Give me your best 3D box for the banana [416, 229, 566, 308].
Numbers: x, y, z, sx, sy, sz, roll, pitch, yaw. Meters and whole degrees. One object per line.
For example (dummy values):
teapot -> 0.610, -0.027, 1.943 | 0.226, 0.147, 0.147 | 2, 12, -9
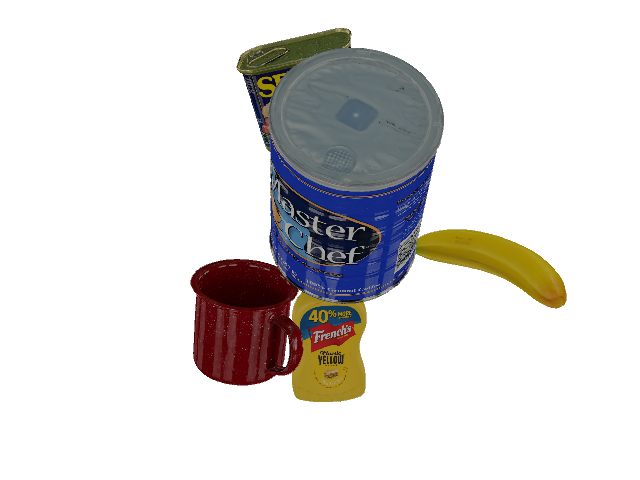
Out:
banana -> 0.165, 0.023, 1.036 | 0.198, 0.037, 0.069 | 16, 46, 42

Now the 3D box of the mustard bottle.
mustard bottle -> 0.012, 0.112, 1.380 | 0.096, 0.192, 0.058 | -1, 19, -5

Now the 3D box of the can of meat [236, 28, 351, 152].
can of meat -> -0.013, -0.131, 0.945 | 0.102, 0.084, 0.057 | -11, 30, 11

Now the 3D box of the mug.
mug -> -0.060, 0.077, 0.929 | 0.117, 0.081, 0.093 | 25, 31, 33

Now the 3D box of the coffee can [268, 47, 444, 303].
coffee can -> 0.018, -0.037, 0.678 | 0.103, 0.103, 0.140 | 0, -32, -2
